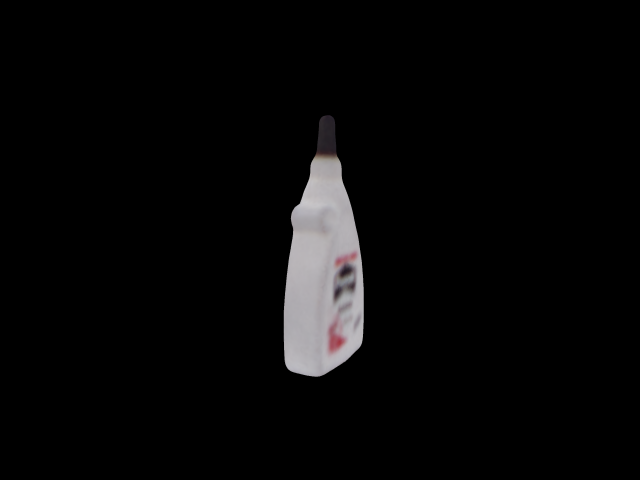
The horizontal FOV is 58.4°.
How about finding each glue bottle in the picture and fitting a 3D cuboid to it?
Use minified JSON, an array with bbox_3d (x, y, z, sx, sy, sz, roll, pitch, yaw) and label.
[{"bbox_3d":[0.004,0.001,0.400,0.037,0.173,0.078,5,11,25],"label":"glue bottle"}]
